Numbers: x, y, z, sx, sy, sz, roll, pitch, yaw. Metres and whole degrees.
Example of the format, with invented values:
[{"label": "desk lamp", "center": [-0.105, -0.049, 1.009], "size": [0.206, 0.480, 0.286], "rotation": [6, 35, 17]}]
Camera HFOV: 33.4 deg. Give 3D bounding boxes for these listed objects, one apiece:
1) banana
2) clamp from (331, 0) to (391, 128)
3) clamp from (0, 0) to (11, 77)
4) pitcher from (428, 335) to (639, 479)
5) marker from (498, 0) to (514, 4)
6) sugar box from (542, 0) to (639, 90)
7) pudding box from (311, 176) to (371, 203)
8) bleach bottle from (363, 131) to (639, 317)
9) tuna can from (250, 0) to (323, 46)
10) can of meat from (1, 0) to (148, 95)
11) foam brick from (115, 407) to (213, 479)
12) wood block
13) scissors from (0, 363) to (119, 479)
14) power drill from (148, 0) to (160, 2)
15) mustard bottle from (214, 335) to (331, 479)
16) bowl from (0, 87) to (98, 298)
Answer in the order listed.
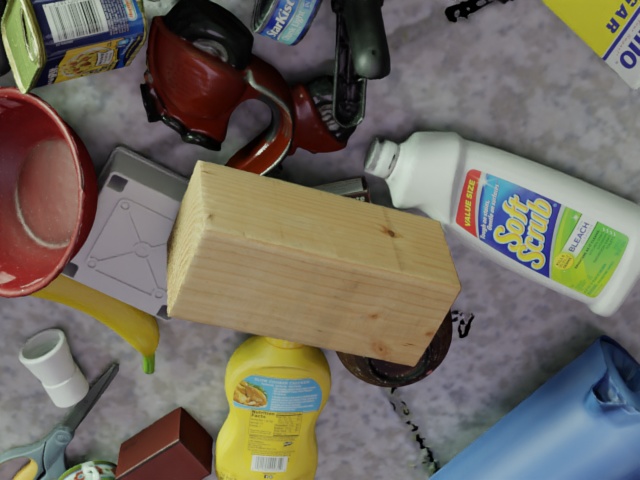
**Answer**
[{"label": "banana", "center": [-0.213, 0.052, 0.921], "size": [0.197, 0.037, 0.070], "rotation": [31, 103, -18]}, {"label": "clamp", "center": [0.029, -0.173, 0.764], "size": [0.039, 0.120, 0.171], "rotation": [-1, 87, -14]}, {"label": "clamp", "center": [-0.254, -0.226, 0.768], "size": [0.164, 0.036, 0.210], "rotation": [34, 114, -22]}, {"label": "pitcher", "center": [0.220, 0.213, 1.004], "size": [0.243, 0.145, 0.149], "rotation": [-41, 102, 20]}, {"label": "marker", "center": [0.098, -0.212, 0.815], "size": [0.121, 0.020, 0.020], "rotation": [22, 115, -15]}, {"label": "sugar box", "center": [0.214, -0.204, 0.813], "size": [0.176, 0.048, 0.093], "rotation": [37, 110, -20]}, {"label": "pudding box", "center": [-0.006, 0.001, 0.911], "size": [0.113, 0.039, 0.090], "rotation": [-13, 118, 2]}, {"label": "bleach bottle", "center": [0.153, -0.022, 0.899], "size": [0.250, 0.068, 0.103], "rotation": [20, 116, -12]}, {"label": "tuna can", "center": [-0.020, -0.187, 0.781], "size": [0.033, 0.086, 0.086], "rotation": [18, 116, -17]}, {"label": "can of meat", "center": [-0.177, -0.150, 0.769], "size": [0.083, 0.102, 0.057], "rotation": [-18, 89, -24]}, {"label": "foam brick", "center": [-0.145, 0.205, 1.004], "size": [0.078, 0.053, 0.051], "rotation": [-33, 116, 15]}, {"label": "wood block", "center": [-0.008, 0.020, 0.830], "size": [0.205, 0.091, 0.090], "rotation": [13, 125, -18]}, {"label": "scissors", "center": [-0.235, 0.200, 1.014], "size": [0.202, 0.016, 0.096], "rotation": [-36, 117, 14]}, {"label": "power drill", "center": [-0.074, -0.241, 0.695], "size": [0.057, 0.187, 0.184], "rotation": [23, 120, 18]}, {"label": "mustard bottle", "center": [-0.040, 0.140, 0.973], "size": [0.096, 0.058, 0.192], "rotation": [5, 118, -8]}, {"label": "bowl", "center": [-0.227, -0.037, 0.837], "size": [0.162, 0.055, 0.162], "rotation": [2, 93, 31]}]
